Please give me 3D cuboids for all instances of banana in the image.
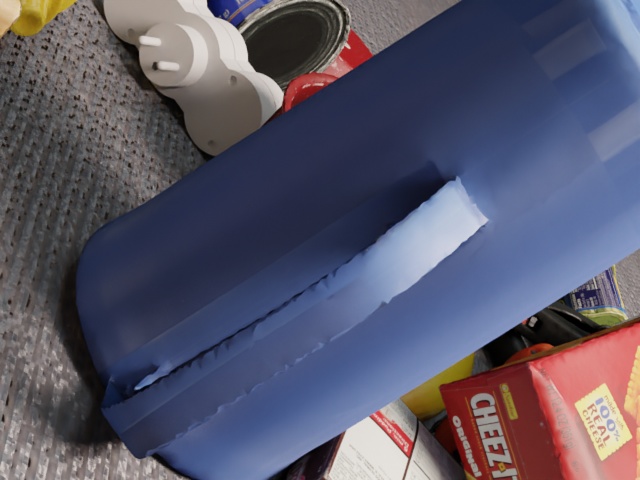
[{"bbox_3d":[0.065,0.061,0.672,0.069,0.037,0.198,15,26,-7],"label":"banana"}]

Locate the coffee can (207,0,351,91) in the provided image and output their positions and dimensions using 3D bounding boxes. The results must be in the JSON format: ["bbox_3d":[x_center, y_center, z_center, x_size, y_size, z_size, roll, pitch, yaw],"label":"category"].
[{"bbox_3d":[-0.056,-0.179,0.731,0.102,0.103,0.140,13,42,-57],"label":"coffee can"}]

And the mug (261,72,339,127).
[{"bbox_3d":[-0.010,-0.025,0.583,0.093,0.082,0.117,43,38,-8],"label":"mug"}]

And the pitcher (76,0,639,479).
[{"bbox_3d":[0.027,-0.004,0.414,0.144,0.243,0.149,31,35,-43],"label":"pitcher"}]

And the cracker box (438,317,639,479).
[{"bbox_3d":[0.178,0.122,0.549,0.213,0.072,0.164,-11,81,-38],"label":"cracker box"}]

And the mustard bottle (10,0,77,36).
[{"bbox_3d":[-0.166,-0.172,0.565,0.096,0.058,0.192,26,32,-42],"label":"mustard bottle"}]

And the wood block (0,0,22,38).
[{"bbox_3d":[-0.212,-0.127,0.357,0.205,0.091,0.090,34,27,-36],"label":"wood block"}]

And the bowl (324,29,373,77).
[{"bbox_3d":[0.000,-0.139,0.841,0.162,0.055,0.162,40,24,-22],"label":"bowl"}]

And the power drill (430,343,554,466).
[{"bbox_3d":[0.149,0.153,0.654,0.184,0.057,0.187,60,21,16],"label":"power drill"}]

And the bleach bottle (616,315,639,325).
[{"bbox_3d":[0.264,0.173,0.706,0.251,0.068,0.102,57,32,-13],"label":"bleach bottle"}]

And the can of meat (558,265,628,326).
[{"bbox_3d":[0.228,0.075,0.893,0.084,0.057,0.102,-84,161,-58],"label":"can of meat"}]

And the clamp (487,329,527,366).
[{"bbox_3d":[0.118,0.010,0.851,0.210,0.036,0.164,56,20,5],"label":"clamp"}]

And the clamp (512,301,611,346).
[{"bbox_3d":[0.213,0.082,0.791,0.171,0.039,0.120,30,8,-5],"label":"clamp"}]

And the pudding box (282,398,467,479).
[{"bbox_3d":[0.030,0.121,0.495,0.090,0.039,0.113,49,23,-6],"label":"pudding box"}]
